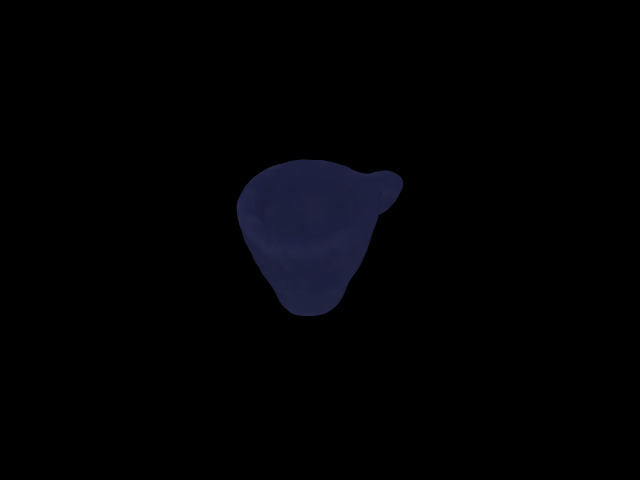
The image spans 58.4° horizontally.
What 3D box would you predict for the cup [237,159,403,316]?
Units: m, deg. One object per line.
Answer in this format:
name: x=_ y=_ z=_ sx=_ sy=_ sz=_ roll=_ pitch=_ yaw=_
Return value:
cup: x=0.004 y=0.001 z=0.400 sx=0.118 sy=0.095 sz=0.091 roll=-22 pitch=48 yaw=-21
